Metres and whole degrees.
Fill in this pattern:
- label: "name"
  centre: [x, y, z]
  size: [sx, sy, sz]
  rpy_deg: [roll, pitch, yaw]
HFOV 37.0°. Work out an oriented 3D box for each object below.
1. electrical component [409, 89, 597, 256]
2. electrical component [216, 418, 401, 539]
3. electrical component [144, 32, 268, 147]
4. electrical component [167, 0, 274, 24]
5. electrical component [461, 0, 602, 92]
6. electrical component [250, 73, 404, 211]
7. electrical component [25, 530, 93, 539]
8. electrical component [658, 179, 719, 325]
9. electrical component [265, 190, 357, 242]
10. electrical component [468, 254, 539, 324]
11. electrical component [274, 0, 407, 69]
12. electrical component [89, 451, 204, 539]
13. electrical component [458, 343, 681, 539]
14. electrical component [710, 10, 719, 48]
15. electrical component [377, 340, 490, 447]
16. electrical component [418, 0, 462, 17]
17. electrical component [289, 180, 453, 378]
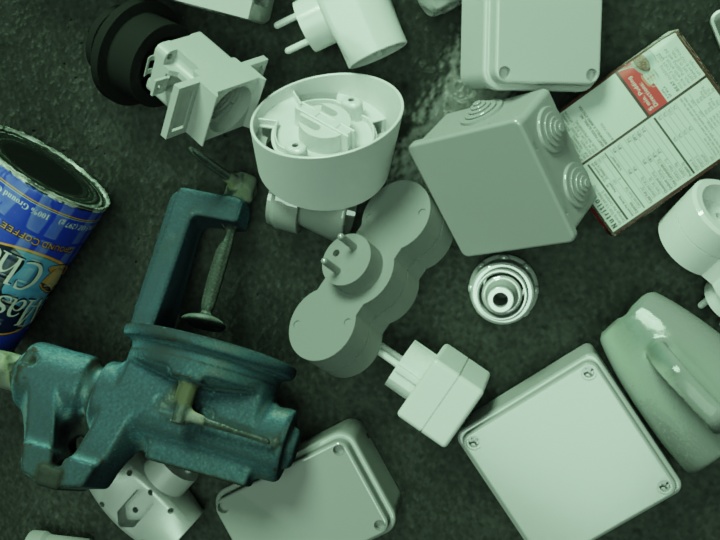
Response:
- label: "electrical component"
  centre: [0.093, -0.062, 0.690]
  size: [0.100, 0.048, 0.099]
  rpy_deg: [-8, 120, 43]
- label: "electrical component"
  centre: [-0.036, 0.165, 0.763]
  size: [0.113, 0.057, 0.078]
  rpy_deg: [-28, 92, 12]
- label: "electrical component"
  centre: [-0.104, -0.122, 0.711]
  size: [0.064, 0.081, 0.042]
  rpy_deg: [43, 133, 18]
- label: "electrical component"
  centre: [-0.143, -0.242, 0.730]
  size: [0.186, 0.060, 0.105]
  rpy_deg: [16, 99, 7]
- label: "electrical component"
  centre: [0.110, -0.170, 0.685]
  size: [0.078, 0.057, 0.113]
  rpy_deg: [-1, 97, -15]
- label: "electrical component"
  centre: [-0.022, -0.088, 0.707]
  size: [0.099, 0.099, 0.064]
  rpy_deg: [13, 140, 8]
- label: "electrical component"
  centre: [-0.228, 0.218, 0.812]
  size: [0.046, 0.040, 0.040]
  rpy_deg: [4, 97, 3]
- label: "electrical component"
  centre: [0.250, 0.011, 0.699]
  size: [0.138, 0.052, 0.073]
  rpy_deg: [42, 138, 8]
- label: "electrical component"
  centre: [-0.033, -0.045, 0.743]
  size: [0.055, 0.045, 0.045]
  rpy_deg: [14, 99, 8]
- label: "electrical component"
  centre: [0.095, 0.016, 0.720]
  size: [0.048, 0.062, 0.048]
  rpy_deg: [1, 97, 10]
- label: "electrical component"
  centre: [-0.019, -0.172, 0.726]
  size: [0.079, 0.043, 0.077]
  rpy_deg: [-23, 92, 11]
- label: "electrical component"
  centre: [-0.146, 0.155, 0.787]
  size: [0.077, 0.043, 0.079]
  rpy_deg: [42, 102, 2]
- label: "electrical component"
  centre: [0.140, 0.124, 0.728]
  size: [0.109, 0.056, 0.108]
  rpy_deg: [-34, 91, 12]
- label: "electrical component"
  centre: [0.293, -0.133, 0.672]
  size: [0.109, 0.056, 0.108]
  rpy_deg: [-22, 93, 12]
- label: "electrical component"
  centre: [0.043, 0.074, 0.734]
  size: [0.077, 0.066, 0.047]
  rpy_deg: [34, 101, 6]
- label: "electrical component"
  centre: [0.047, -0.202, 0.716]
  size: [0.035, 0.035, 0.061]
  rpy_deg: [-26, 89, 12]
- label: "electrical component"
  centre: [0.000, 0.000, 0.710]
  size: [0.052, 0.074, 0.138]
  rpy_deg: [32, 86, 39]
